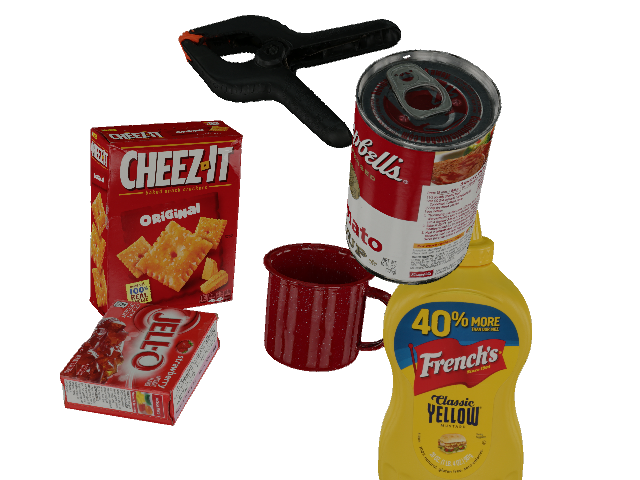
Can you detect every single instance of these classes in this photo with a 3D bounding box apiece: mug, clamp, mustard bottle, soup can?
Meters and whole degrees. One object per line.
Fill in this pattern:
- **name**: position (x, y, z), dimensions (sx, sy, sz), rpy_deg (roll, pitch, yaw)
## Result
- **mug**: position (0.007, 0.059, 0.886), dimensions (0.117, 0.081, 0.093), rpy_deg (11, 21, 13)
- **clamp**: position (-0.024, -0.142, 0.829), dimensions (0.172, 0.120, 0.039), rpy_deg (24, -32, 20)
- **mustard bottle**: position (0.089, 0.073, 0.699), dimensions (0.096, 0.192, 0.058), rpy_deg (3, 13, 7)
- **soup can**: position (0.048, -0.035, 0.533), dimensions (0.068, 0.068, 0.102), rpy_deg (0, -40, -3)

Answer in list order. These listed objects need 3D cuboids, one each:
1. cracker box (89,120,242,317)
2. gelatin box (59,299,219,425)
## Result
- **cracker box**: position (-0.179, -0.024, 1.234), dimensions (0.163, 0.214, 0.072), rpy_deg (-7, 24, -30)
- **gelatin box**: position (-0.112, 0.075, 0.678), dimensions (0.073, 0.030, 0.089), rpy_deg (7, 32, 13)
